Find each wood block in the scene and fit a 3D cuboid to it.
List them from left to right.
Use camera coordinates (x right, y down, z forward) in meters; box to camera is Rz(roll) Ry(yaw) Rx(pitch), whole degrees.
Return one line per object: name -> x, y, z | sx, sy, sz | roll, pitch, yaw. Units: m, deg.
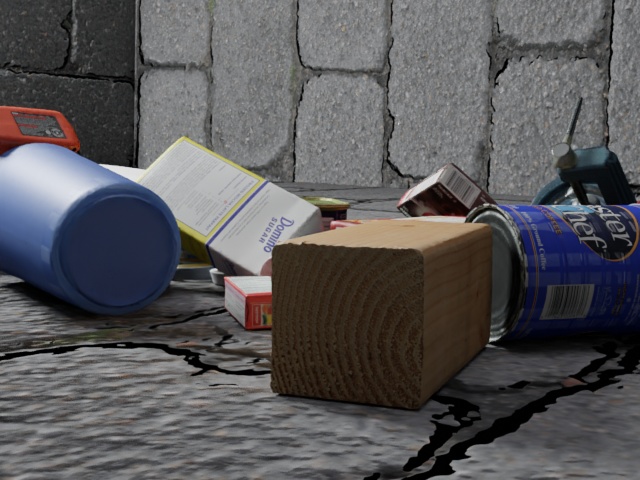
wood block -> 0.048, 0.038, 0.685 | 0.091, 0.090, 0.205 | 3, 6, 20

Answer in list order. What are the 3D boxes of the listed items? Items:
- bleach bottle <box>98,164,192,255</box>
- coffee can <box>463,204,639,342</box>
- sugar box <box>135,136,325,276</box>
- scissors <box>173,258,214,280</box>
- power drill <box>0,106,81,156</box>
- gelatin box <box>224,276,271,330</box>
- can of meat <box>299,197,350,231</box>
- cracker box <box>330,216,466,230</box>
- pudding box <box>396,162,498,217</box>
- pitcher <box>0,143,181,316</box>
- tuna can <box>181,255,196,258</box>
bleach bottle -> -0.168, -0.033, 1.134 | 0.251, 0.102, 0.068 | 4, 38, 29
coffee can -> 0.186, 0.024, 0.807 | 0.140, 0.103, 0.103 | -1, 6, -21
sugar box -> -0.092, -0.025, 1.010 | 0.176, 0.093, 0.048 | 31, -25, 25
scissors -> -0.075, 0.030, 1.108 | 0.201, 0.016, 0.096 | 1, 6, -3
power drill -> -0.338, -0.049, 1.075 | 0.184, 0.188, 0.057 | -3, 50, -45
gelatin box -> -0.033, 0.049, 0.852 | 0.073, 0.030, 0.089 | -1, 7, -16
can of meat -> -0.007, 0.001, 1.069 | 0.057, 0.084, 0.102 | 0, 6, -13
cracker box -> 0.137, 0.018, 1.016 | 0.164, 0.072, 0.213 | 7, 7, 40
pudding box -> 0.153, -0.024, 1.177 | 0.039, 0.113, 0.090 | -51, 9, -32
pitcher -> -0.205, -0.006, 0.936 | 0.149, 0.145, 0.243 | -22, 20, -25
tuna can -> -0.124, 0.010, 1.206 | 0.086, 0.034, 0.086 | 1, 6, 0
